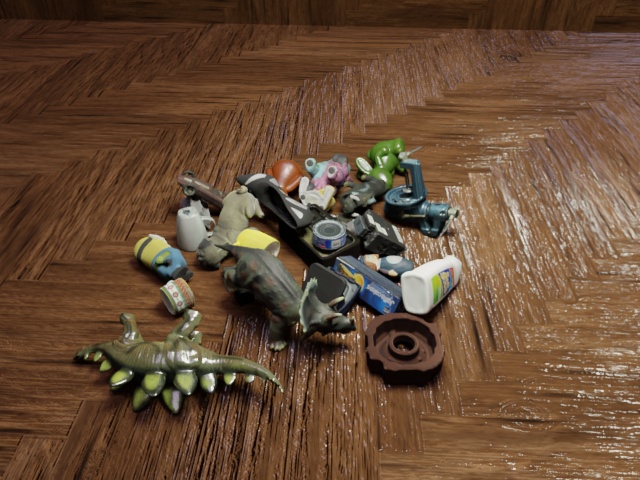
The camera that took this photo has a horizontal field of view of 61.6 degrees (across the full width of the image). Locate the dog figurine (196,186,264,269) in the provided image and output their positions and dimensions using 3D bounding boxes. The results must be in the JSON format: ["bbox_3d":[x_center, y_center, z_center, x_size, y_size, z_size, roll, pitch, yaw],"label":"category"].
[{"bbox_3d":[-0.246,-0.035,1.396,0.121,0.172,0.190,9,31,28],"label":"dog figurine"}]

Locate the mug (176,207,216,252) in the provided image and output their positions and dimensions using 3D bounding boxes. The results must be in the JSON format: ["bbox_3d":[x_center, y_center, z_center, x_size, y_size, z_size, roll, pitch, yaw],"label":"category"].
[{"bbox_3d":[-0.335,-0.035,1.439,0.110,0.107,0.081,-12,42,-12],"label":"mug"}]

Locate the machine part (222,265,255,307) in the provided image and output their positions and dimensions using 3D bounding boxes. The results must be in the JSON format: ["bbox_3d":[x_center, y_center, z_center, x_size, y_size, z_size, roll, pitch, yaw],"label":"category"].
[{"bbox_3d":[-0.196,0.104,1.322,0.084,0.039,0.139,-5,37,-15],"label":"machine part"}]

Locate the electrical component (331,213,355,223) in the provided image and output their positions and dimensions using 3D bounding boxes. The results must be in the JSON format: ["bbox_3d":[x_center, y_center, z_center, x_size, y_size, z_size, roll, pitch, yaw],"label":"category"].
[{"bbox_3d":[0.069,-0.050,1.529,0.094,0.021,0.063,10,40,11],"label":"electrical component"}]

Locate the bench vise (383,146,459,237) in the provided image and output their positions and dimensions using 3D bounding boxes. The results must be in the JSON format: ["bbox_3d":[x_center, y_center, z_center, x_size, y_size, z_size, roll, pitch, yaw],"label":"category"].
[{"bbox_3d":[0.266,-0.126,1.470,0.129,0.240,0.224,-36,35,-32],"label":"bench vise"}]

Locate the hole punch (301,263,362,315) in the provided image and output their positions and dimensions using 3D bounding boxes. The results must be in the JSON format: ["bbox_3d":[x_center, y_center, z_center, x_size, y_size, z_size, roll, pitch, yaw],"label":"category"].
[{"bbox_3d":[0.022,0.124,1.258,0.142,0.115,0.092,30,11,29],"label":"hole punch"}]

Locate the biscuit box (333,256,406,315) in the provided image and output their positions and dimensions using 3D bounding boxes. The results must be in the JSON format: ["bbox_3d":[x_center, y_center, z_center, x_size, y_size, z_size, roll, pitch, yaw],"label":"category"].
[{"bbox_3d":[0.120,0.110,1.286,0.203,0.059,0.063,33,22,34],"label":"biscuit box"}]

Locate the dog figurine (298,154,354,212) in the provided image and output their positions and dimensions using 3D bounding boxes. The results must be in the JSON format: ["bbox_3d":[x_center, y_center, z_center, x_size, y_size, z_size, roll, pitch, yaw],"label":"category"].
[{"bbox_3d":[0.028,-0.170,1.623,0.109,0.191,0.219,16,8,19],"label":"dog figurine"}]

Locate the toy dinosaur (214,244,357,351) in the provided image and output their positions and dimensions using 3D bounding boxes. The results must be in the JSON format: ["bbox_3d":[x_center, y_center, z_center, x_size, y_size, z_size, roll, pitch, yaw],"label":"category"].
[{"bbox_3d":[-0.107,0.095,1.182,0.405,0.192,0.131,42,44,17],"label":"toy dinosaur"}]

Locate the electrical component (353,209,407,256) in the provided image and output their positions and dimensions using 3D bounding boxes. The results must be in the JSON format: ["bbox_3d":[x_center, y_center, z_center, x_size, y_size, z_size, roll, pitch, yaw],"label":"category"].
[{"bbox_3d":[0.152,-0.016,1.412,0.134,0.058,0.115,27,27,-27],"label":"electrical component"}]

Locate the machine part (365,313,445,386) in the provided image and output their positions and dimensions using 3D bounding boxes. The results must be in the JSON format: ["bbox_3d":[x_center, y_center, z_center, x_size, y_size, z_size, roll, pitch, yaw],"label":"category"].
[{"bbox_3d":[0.179,0.231,1.153,0.179,0.056,0.179,0,38,0],"label":"machine part"}]

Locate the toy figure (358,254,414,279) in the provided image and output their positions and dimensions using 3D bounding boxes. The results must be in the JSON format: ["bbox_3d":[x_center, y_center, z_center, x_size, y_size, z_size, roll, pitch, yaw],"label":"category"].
[{"bbox_3d":[0.158,0.065,1.362,0.155,0.057,0.064,7,1,11],"label":"toy figure"}]

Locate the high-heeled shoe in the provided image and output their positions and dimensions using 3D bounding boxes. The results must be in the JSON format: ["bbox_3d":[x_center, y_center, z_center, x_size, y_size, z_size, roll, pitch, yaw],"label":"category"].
[{"bbox_3d":[-0.130,-0.098,1.414,0.249,0.086,0.145,19,32,8],"label":"high-heeled shoe"}]

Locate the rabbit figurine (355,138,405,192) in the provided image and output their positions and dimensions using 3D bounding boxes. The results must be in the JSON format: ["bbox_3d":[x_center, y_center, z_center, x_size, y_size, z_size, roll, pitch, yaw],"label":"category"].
[{"bbox_3d":[0.190,-0.228,1.685,0.159,0.121,0.170,6,54,13],"label":"rabbit figurine"}]

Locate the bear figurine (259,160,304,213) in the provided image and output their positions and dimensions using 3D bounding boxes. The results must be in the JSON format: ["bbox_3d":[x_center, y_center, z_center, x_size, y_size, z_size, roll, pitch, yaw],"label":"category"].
[{"bbox_3d":[-0.114,-0.139,1.588,0.120,0.131,0.196,7,57,10],"label":"bear figurine"}]

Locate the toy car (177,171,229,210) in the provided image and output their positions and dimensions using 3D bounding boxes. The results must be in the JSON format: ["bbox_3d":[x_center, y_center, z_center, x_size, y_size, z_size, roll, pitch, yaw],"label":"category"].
[{"bbox_3d":[-0.313,-0.132,1.522,0.202,0.053,0.089,32,24,-32],"label":"toy car"}]

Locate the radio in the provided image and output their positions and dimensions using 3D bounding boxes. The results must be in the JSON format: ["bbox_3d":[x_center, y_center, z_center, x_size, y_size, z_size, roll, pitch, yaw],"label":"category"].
[{"bbox_3d":[-0.003,-0.004,1.429,0.131,0.073,0.230,-23,44,-26],"label":"radio"}]

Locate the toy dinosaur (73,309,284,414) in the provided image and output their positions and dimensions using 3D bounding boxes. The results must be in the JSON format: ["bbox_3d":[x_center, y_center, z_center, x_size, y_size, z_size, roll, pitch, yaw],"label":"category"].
[{"bbox_3d":[-0.297,0.248,1.095,0.472,0.104,0.199,-3,45,10],"label":"toy dinosaur"}]

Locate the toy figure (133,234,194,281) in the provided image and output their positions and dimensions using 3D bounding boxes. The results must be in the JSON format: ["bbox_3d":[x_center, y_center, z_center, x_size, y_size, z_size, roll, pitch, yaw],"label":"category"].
[{"bbox_3d":[-0.400,0.049,1.355,0.089,0.082,0.180,-28,49,-33],"label":"toy figure"}]

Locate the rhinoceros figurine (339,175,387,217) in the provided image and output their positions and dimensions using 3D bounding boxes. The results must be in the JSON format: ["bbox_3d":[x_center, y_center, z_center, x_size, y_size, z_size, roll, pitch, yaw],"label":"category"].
[{"bbox_3d":[0.123,-0.126,1.570,0.112,0.073,0.190,26,38,29],"label":"rhinoceros figurine"}]
